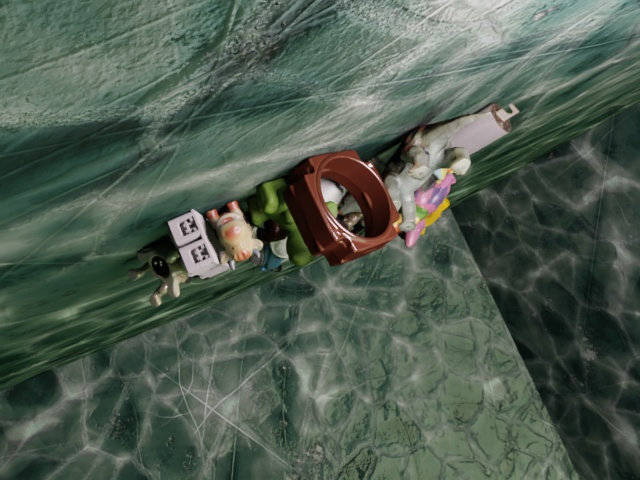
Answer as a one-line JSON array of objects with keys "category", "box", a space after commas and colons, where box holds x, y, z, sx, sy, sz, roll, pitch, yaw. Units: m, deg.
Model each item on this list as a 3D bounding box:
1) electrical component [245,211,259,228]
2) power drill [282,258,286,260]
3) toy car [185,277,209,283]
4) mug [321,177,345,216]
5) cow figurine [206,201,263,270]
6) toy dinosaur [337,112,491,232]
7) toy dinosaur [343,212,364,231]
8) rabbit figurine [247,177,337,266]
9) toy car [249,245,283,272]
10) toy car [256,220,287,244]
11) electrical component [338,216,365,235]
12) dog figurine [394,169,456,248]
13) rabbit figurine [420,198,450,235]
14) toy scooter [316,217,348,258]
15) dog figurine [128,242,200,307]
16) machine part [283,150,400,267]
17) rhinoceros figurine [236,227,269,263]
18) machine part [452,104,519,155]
[{"category": "electrical component", "box": [-0.114, -0.062, 1.167, 0.102, 0.045, 0.078, -21, 175, -25]}, {"category": "power drill", "box": [-0.052, 0.004, 1.686, 0.207, 0.086, 0.232, -8, 163, -27]}, {"category": "toy car", "box": [-0.327, 0.075, 1.488, 0.073, 0.056, 0.201, -32, 174, 11]}, {"category": "mug", "box": [0.004, -0.086, 1.165, 0.107, 0.110, 0.080, -39, 147, 27]}, {"category": "cow figurine", "box": [-0.168, -0.007, 1.056, 0.085, 0.127, 0.195, -26, 176, -6]}, {"category": "toy dinosaur", "box": [0.196, -0.161, 1.127, 0.131, 0.192, 0.404, 20, 132, -31]}, {"category": "toy dinosaur", "box": [0.165, -0.124, 1.443, 0.198, 0.105, 0.471, -32, -178, 28]}, {"category": "rabbit figurine", "box": [-0.049, -0.033, 1.076, 0.159, 0.170, 0.121, -19, 172, -36]}, {"category": "toy car", "box": [-0.158, 0.031, 1.545, 0.103, 0.109, 0.161, -4, 160, -12]}, {"category": "toy car", "box": [-0.098, -0.033, 1.265, 0.089, 0.053, 0.202, -9, -168, 5]}, {"category": "electrical component", "box": [0.092, -0.067, 1.581, 0.134, 0.115, 0.058, -26, 169, 18]}, {"category": "dog figurine", "box": [0.227, -0.096, 1.268, 0.219, 0.109, 0.191, -59, 153, -11]}, {"category": "rabbit figurine", "box": [0.313, -0.095, 1.642, 0.122, 0.162, 0.173, 16, -158, 0]}, {"category": "toy scooter", "box": [-0.003, -0.004, 1.262, 0.135, 0.075, 0.184, -54, -164, 4]}, {"category": "dog figurine", "box": [-0.299, 0.039, 1.184, 0.172, 0.121, 0.190, -25, -171, 40]}, {"category": "machine part", "box": [0.046, -0.065, 1.021, 0.201, 0.201, 0.087, -18, 167, -43]}, {"category": "rhinoceros figurine", "box": [-0.221, 0.021, 1.391, 0.190, 0.073, 0.112, -29, -177, 20]}, {"category": "machine part", "box": [0.350, -0.241, 1.250, 0.243, 0.079, 0.079, -30, 171, 41]}]
